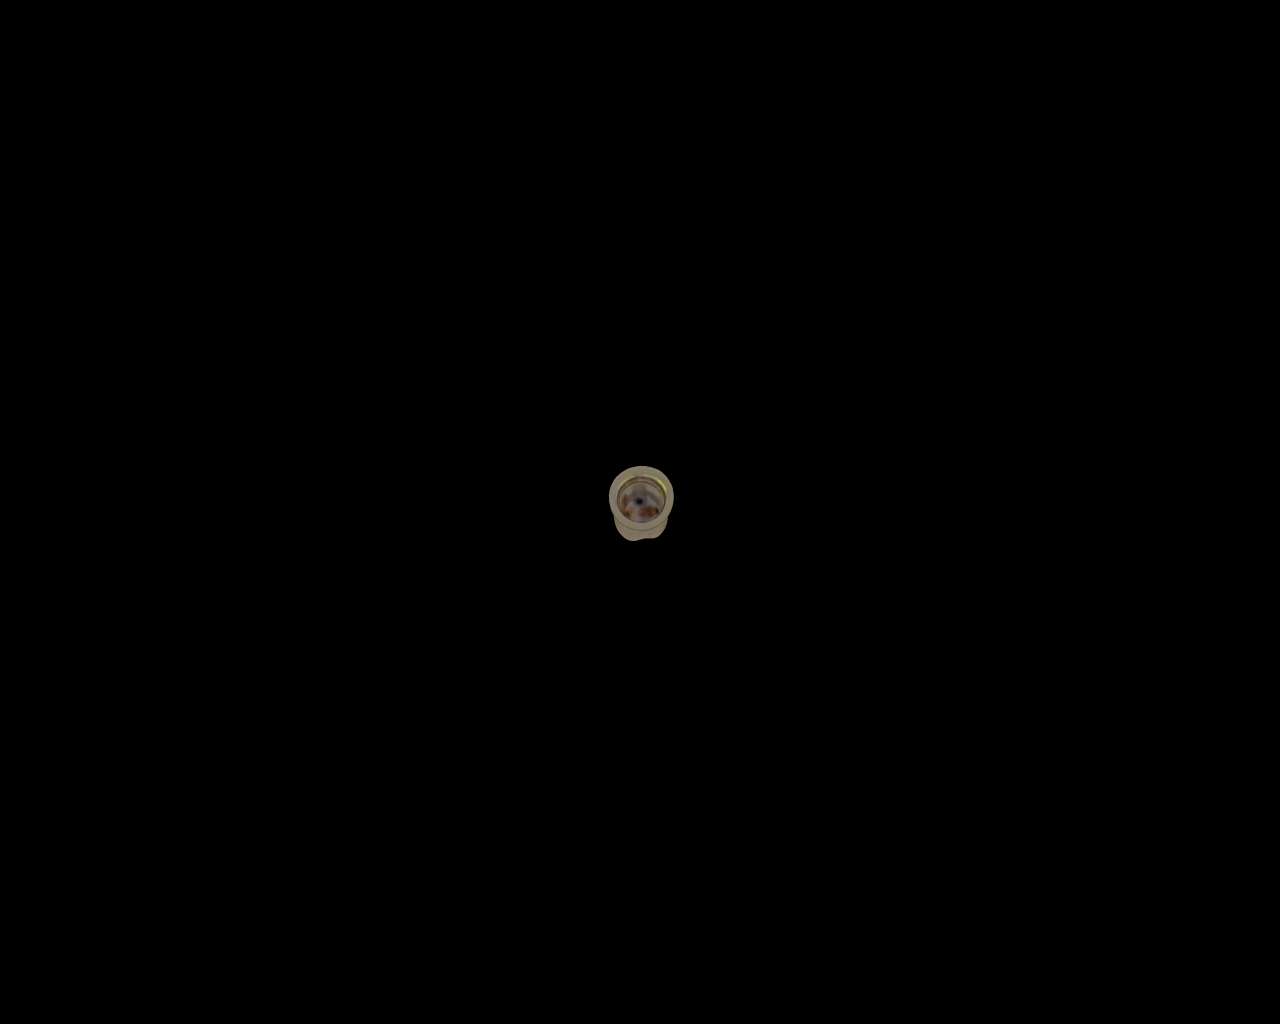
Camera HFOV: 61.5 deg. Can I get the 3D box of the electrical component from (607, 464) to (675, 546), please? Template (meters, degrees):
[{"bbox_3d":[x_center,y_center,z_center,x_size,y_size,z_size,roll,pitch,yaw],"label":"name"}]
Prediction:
[{"bbox_3d":[0.001,-0.003,0.650,0.040,0.040,0.046,0,-20,0],"label":"electrical component"}]
